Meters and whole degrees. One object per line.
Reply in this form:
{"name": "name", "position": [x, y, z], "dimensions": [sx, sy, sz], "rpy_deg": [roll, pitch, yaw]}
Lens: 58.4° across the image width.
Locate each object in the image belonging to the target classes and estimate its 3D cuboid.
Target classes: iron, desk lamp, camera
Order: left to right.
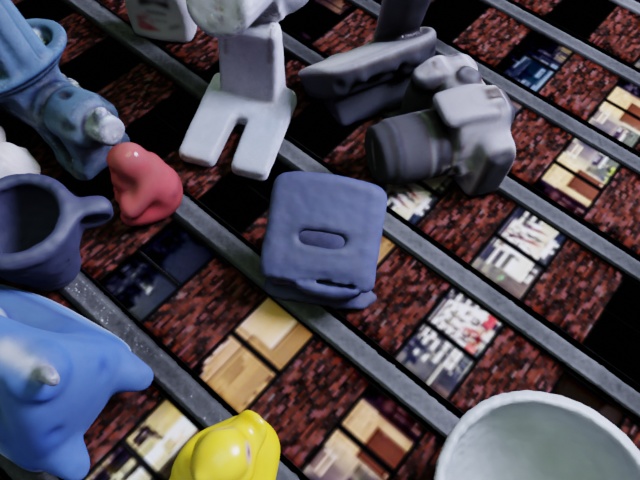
{"name": "iron", "position": [-0.264, 0.069, 0.431], "dimensions": [0.258, 0.141, 0.119], "rpy_deg": [26, 62, 11]}
{"name": "desk lamp", "position": [-0.067, -0.204, 0.556], "dimensions": [0.118, 0.213, 0.203], "rpy_deg": [13, 61, 4]}
{"name": "camera", "position": [0.114, -0.118, 0.583], "dimensions": [0.137, 0.101, 0.143], "rpy_deg": [-14, 62, -11]}

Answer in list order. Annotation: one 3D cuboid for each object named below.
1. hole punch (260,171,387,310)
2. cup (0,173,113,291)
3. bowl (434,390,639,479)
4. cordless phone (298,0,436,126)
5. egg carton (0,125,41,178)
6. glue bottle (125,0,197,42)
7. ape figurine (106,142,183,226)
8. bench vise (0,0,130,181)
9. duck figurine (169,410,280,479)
{"name": "hole punch", "position": [0.005, 0.002, 0.514], "dimensions": [0.108, 0.091, 0.101], "rpy_deg": [8, 60, 1]}
{"name": "cup", "position": [-0.233, 0.000, 0.499], "dimensions": [0.118, 0.095, 0.091], "rpy_deg": [-15, 62, -11]}
{"name": "bowl", "position": [0.157, 0.202, 0.419], "dimensions": [0.167, 0.075, 0.167], "rpy_deg": [2, 60, -2]}
{"name": "cordless phone", "position": [0.055, -0.220, 0.589], "dimensions": [0.148, 0.185, 0.094], "rpy_deg": [-28, 65, -18]}
{"name": "egg carton", "position": [-0.346, -0.047, 0.533], "dimensions": [0.107, 0.069, 0.150], "rpy_deg": [37, 65, 16]}
{"name": "glue bottle", "position": [-0.183, -0.296, 0.625], "dimensions": [0.078, 0.173, 0.037], "rpy_deg": [6, 60, 0]}
{"name": "ape figurine", "position": [-0.172, -0.059, 0.537], "dimensions": [0.076, 0.092, 0.078], "rpy_deg": [8, 60, 2]}
{"name": "bench vise", "position": [-0.262, -0.171, 0.522], "dimensions": [0.207, 0.220, 0.121], "rpy_deg": [17, 61, 6]}
{"name": "duck figurine", "position": [-0.074, 0.169, 0.418], "dimensions": [0.077, 0.086, 0.105], "rpy_deg": [36, 65, 16]}
